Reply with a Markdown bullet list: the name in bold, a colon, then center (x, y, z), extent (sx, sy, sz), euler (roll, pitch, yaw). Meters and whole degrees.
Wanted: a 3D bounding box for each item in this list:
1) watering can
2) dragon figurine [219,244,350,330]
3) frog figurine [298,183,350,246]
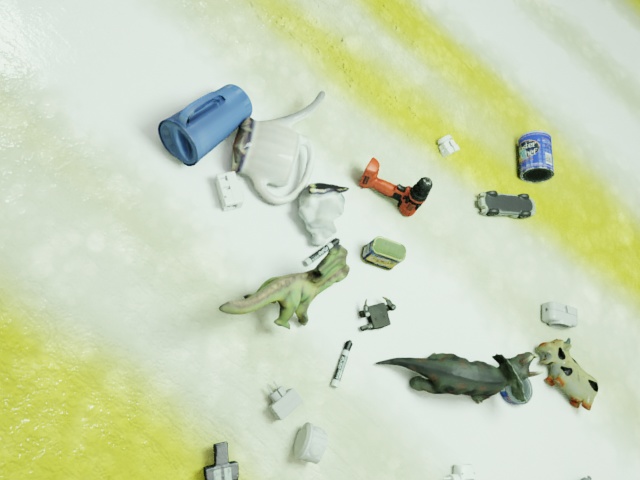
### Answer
- **watering can**: center (-0.113, -0.271, 1.394), extent (0.224, 0.103, 0.351), euler (17, 79, -15)
- **dragon figurine**: center (-0.041, 0.089, 1.187), extent (0.241, 0.409, 0.123), euler (-46, 71, 12)
- **frog figurine**: center (0.004, -0.070, 1.381), extent (0.138, 0.123, 0.157), euler (-13, 116, -46)
